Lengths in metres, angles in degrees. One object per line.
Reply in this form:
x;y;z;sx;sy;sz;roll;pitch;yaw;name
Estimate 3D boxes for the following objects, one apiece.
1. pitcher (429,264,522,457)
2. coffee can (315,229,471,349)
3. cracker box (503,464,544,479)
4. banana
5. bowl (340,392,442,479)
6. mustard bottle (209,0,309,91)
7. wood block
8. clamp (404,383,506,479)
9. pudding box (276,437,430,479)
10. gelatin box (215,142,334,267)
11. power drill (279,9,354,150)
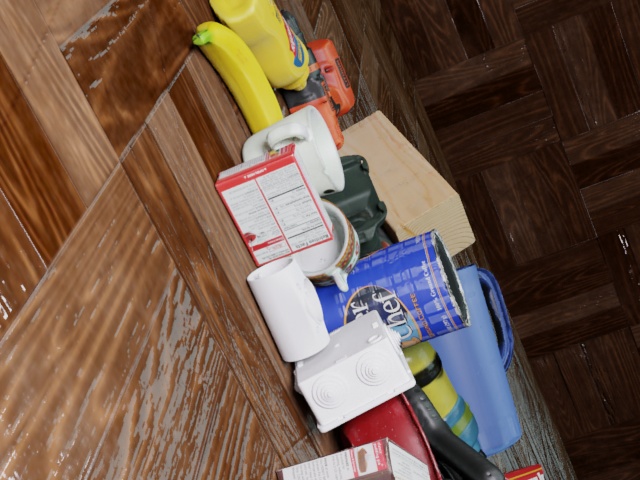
0.185;0.157;1.400;0.145;0.149;0.243;-14;85;-78;pitcher
0.065;0.060;1.052;0.102;0.140;0.103;-21;90;-77;coffee can
0.220;0.351;1.119;0.164;0.072;0.214;15;56;-65;cracker box
-0.075;-0.146;1.038;0.197;0.037;0.069;55;37;-44;banana
0.059;0.198;0.937;0.162;0.055;0.162;160;-90;-80;bowl
-0.058;-0.222;1.171;0.191;0.058;0.096;50;18;-57;mustard bottle
0.096;-0.061;1.340;0.206;0.090;0.090;55;-6;46;wood block
0.115;0.204;1.042;0.210;0.036;0.164;47;-18;40;clamp
0.030;0.189;0.814;0.113;0.090;0.039;44;29;-62;pudding box
-0.038;-0.029;0.913;0.030;0.073;0.089;-87;154;-63;gelatin box
-0.012;-0.207;1.352;0.187;0.057;0.184;-59;131;-71;power drill
